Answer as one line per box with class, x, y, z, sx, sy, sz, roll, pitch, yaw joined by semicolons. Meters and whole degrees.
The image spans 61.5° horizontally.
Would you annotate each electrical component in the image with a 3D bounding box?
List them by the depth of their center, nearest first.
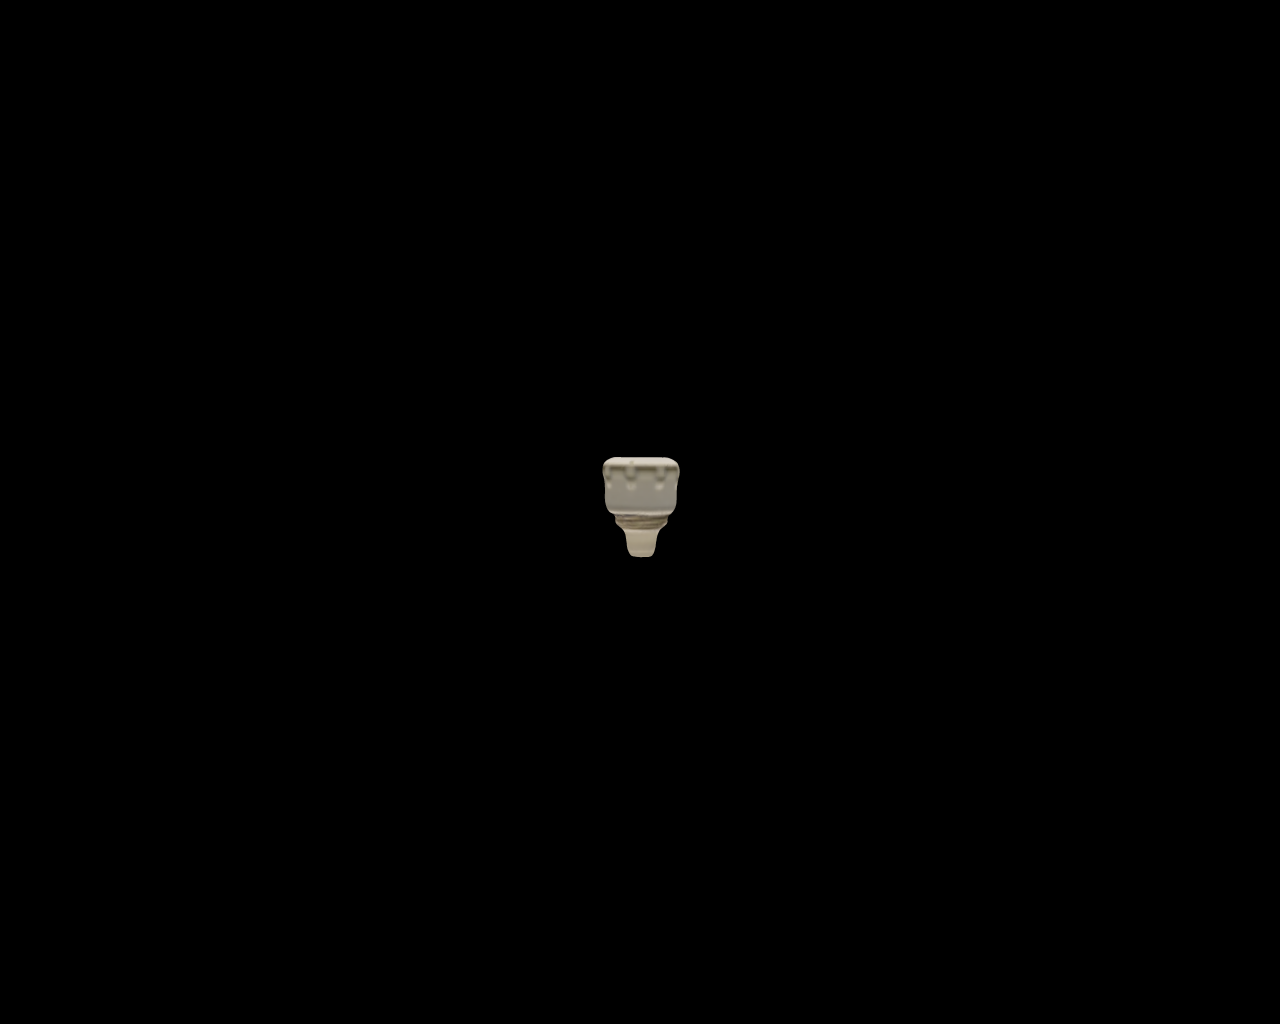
electrical component;0.001;-0.003;0.650;0.048;0.062;0.048;0;3;0
